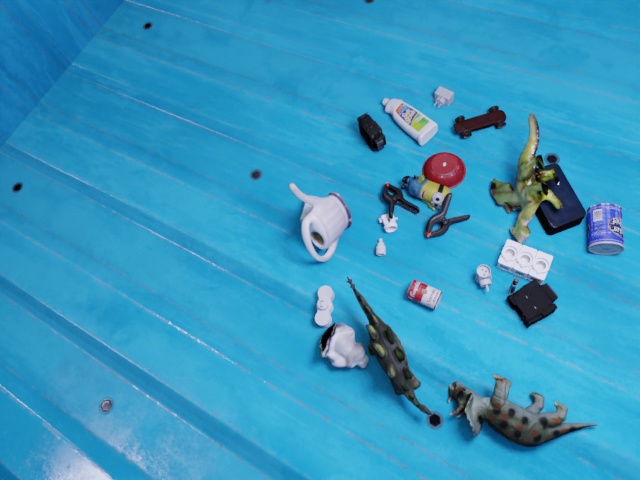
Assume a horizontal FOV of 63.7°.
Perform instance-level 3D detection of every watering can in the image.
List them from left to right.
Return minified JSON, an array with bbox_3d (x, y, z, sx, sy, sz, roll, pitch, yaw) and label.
[{"bbox_3d":[0.005,-0.090,1.787,0.104,0.341,0.228,9,40,38],"label":"watering can"}]

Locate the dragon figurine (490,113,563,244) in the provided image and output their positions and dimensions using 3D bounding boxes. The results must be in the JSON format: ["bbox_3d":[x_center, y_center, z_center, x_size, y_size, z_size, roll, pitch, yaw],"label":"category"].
[{"bbox_3d":[0.667,-0.193,1.730,0.122,0.240,0.414,1,77,-34],"label":"dragon figurine"}]

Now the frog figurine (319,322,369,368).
[{"bbox_3d":[0.084,0.351,1.681,0.158,0.121,0.140,26,61,-16],"label":"frog figurine"}]
